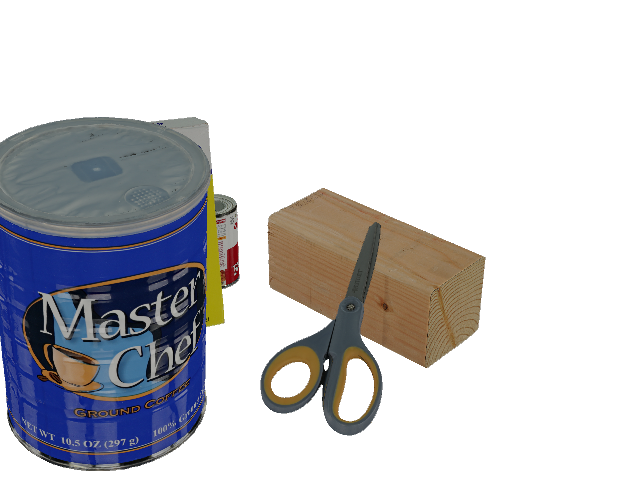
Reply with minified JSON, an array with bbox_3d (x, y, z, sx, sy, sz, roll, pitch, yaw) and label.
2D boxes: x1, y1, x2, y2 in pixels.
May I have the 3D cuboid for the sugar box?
[{"bbox_3d":[-0.135,-0.010,0.895,0.093,0.176,0.048,-10,19,-22],"label":"sugar box"}]

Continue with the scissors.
[{"bbox_3d":[0.004,0.060,0.802,0.096,0.201,0.016,-4,-45,2],"label":"scissors"}]

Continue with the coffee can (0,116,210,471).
[{"bbox_3d":[-0.106,0.025,0.518,0.103,0.140,0.103,3,32,-2],"label":"coffee can"}]

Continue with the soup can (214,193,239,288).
[{"bbox_3d":[-0.136,0.001,1.324,0.068,0.102,0.068,0,26,0],"label":"soup can"}]

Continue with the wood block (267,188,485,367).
[{"bbox_3d":[0.051,0.033,1.070,0.206,0.091,0.090,25,39,35],"label":"wood block"}]
